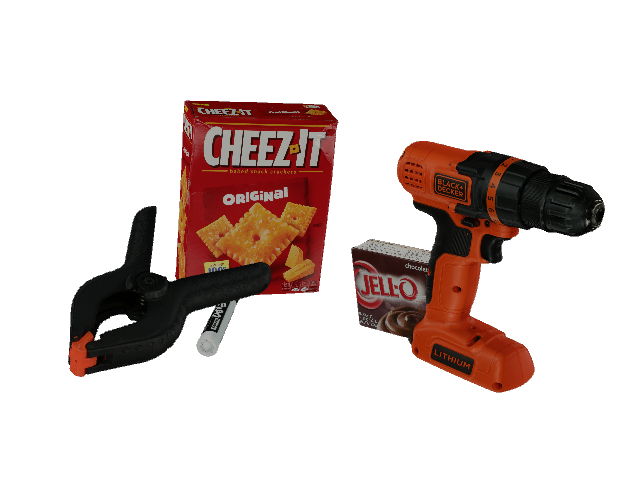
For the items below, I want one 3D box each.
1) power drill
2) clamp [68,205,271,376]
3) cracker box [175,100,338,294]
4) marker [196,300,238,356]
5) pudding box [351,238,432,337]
[{"bbox_3d":[0.138,0.022,0.852,0.057,0.188,0.185,-16,26,-39],"label":"power drill"},{"bbox_3d":[-0.130,0.034,0.777,0.120,0.039,0.171,28,38,27],"label":"clamp"},{"bbox_3d":[-0.074,-0.044,1.202,0.164,0.214,0.072,-1,23,-17],"label":"cracker box"},{"bbox_3d":[-0.092,0.071,0.993,0.020,0.020,0.121,0,23,8],"label":"marker"},{"bbox_3d":[0.087,0.052,1.107,0.114,0.090,0.039,10,27,40],"label":"pudding box"}]
